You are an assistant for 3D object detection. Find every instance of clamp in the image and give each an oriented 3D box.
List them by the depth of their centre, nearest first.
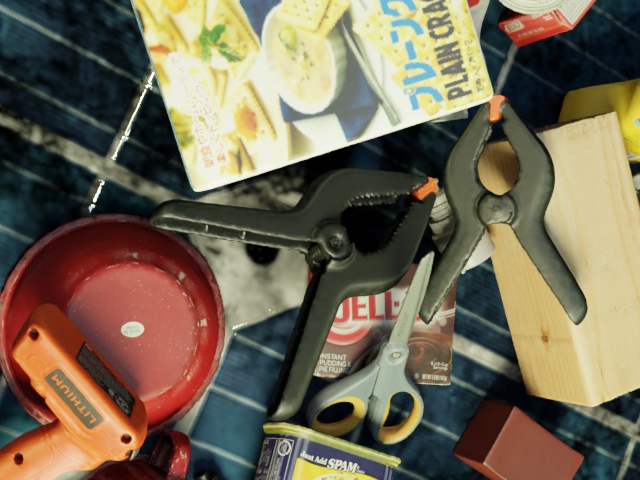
[{"bbox_3d":[-0.005,0.001,0.745,0.209,0.036,0.164,-38,93,-28],"label":"clamp"},{"bbox_3d":[0.119,-0.015,0.766,0.120,0.039,0.171,-10,89,8],"label":"clamp"}]

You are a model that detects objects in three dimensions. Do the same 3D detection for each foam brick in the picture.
[{"bbox_3d":[0.154,0.168,0.835,0.078,0.051,0.053,37,77,-17],"label":"foam brick"}]

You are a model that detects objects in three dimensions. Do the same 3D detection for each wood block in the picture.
[{"bbox_3d":[0.194,0.014,0.833,0.090,0.091,0.206,-17,95,-22],"label":"wood block"}]

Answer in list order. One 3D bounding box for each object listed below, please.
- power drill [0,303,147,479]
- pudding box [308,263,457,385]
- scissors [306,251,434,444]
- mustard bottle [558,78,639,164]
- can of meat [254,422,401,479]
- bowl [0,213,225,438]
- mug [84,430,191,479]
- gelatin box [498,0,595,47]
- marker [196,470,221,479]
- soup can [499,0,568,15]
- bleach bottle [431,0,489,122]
[{"bbox_3d":[-0.216,0.125,0.655,0.188,0.057,0.184,-39,104,7],"label":"power drill"},{"bbox_3d":[0.044,0.060,0.799,0.113,0.039,0.090,7,85,-22],"label":"pudding box"},{"bbox_3d":[0.033,0.084,0.743,0.096,0.016,0.202,-10,136,-4],"label":"scissors"},{"bbox_3d":[0.274,-0.095,0.812,0.096,0.192,0.058,19,83,-21],"label":"mustard bottle"},{"bbox_3d":[0.000,0.184,0.759,0.102,0.058,0.084,22,71,-25],"label":"can of meat"},{"bbox_3d":[-0.133,0.061,0.719,0.161,0.055,0.162,1,88,-23],"label":"bowl"},{"bbox_3d":[-0.113,0.184,0.710,0.093,0.082,0.117,27,79,-19],"label":"mug"},{"bbox_3d":[0.192,-0.199,0.846,0.030,0.073,0.089,44,74,-17],"label":"gelatin box"},{"bbox_3d":[-0.052,0.215,0.768,0.020,0.020,0.121,-37,102,-19],"label":"marker"},{"bbox_3d":[0.164,-0.224,0.797,0.068,0.069,0.102,35,45,-18],"label":"soup can"},{"bbox_3d":[0.093,-0.217,0.813,0.102,0.068,0.251,-9,96,-28],"label":"bleach bottle"}]
